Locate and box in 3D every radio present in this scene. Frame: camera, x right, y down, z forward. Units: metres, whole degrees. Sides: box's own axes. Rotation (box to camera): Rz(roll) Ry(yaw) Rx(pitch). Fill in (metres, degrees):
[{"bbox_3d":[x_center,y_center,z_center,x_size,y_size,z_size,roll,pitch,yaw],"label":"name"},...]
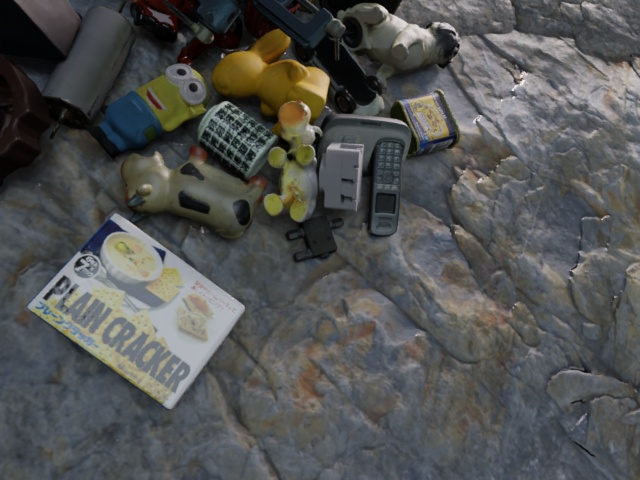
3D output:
[{"bbox_3d":[-0.454,-0.310,0.700,0.230,0.131,0.073,8,71,8],"label":"radio"}]

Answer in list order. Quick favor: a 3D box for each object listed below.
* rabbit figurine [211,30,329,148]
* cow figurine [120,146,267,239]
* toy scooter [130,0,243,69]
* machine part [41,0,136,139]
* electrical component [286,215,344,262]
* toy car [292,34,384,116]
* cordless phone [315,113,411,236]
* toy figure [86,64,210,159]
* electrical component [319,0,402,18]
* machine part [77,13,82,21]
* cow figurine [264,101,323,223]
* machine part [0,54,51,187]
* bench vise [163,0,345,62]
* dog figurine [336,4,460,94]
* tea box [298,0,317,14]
[{"bbox_3d":[-0.075,-0.245,0.824,0.173,0.122,0.162,13,65,-9],"label":"rabbit figurine"},{"bbox_3d":[-0.186,-0.063,0.756,0.195,0.085,0.127,25,61,-7],"label":"cow figurine"},{"bbox_3d":[-0.219,-0.332,0.835,0.184,0.075,0.135,27,64,-13],"label":"toy scooter"},{"bbox_3d":[-0.333,-0.248,0.776,0.079,0.079,0.243,19,69,-9],"label":"machine part"},{"bbox_3d":[-0.002,-0.002,0.817,0.094,0.021,0.063,-16,78,-21],"label":"electrical component"},{"bbox_3d":[0.030,-0.282,0.900,0.073,0.056,0.202,-34,82,-17],"label":"toy car"},{"bbox_3d":[0.063,-0.099,0.844,0.147,0.089,0.184,2,91,-15],"label":"cordless phone"},{"bbox_3d":[-0.244,-0.188,0.779,0.180,0.089,0.082,-39,118,-13],"label":"toy figure"},{"bbox_3d":[0.075,-0.427,0.927,0.134,0.115,0.058,1,75,-13],"label":"electrical component"},{"bbox_3d":[-0.424,-0.344,0.791,0.139,0.039,0.084,41,98,3],"label":"machine part"},{"bbox_3d":[-0.030,-0.112,0.781,0.068,0.098,0.167,8,96,15],"label":"cow figurine"},{"bbox_3d":[-0.441,-0.154,0.696,0.179,0.056,0.179,-2,79,9],"label":"machine part"},{"bbox_3d":[-0.073,-0.339,0.752,0.241,0.128,0.223,43,89,14],"label":"bench vise"},{"bbox_3d":[0.140,-0.359,0.944,0.190,0.121,0.172,-34,88,-36],"label":"dog figurine"},{"bbox_3d":[-0.039,-0.497,0.943,0.098,0.068,0.169,15,70,-10],"label":"tea box"}]
